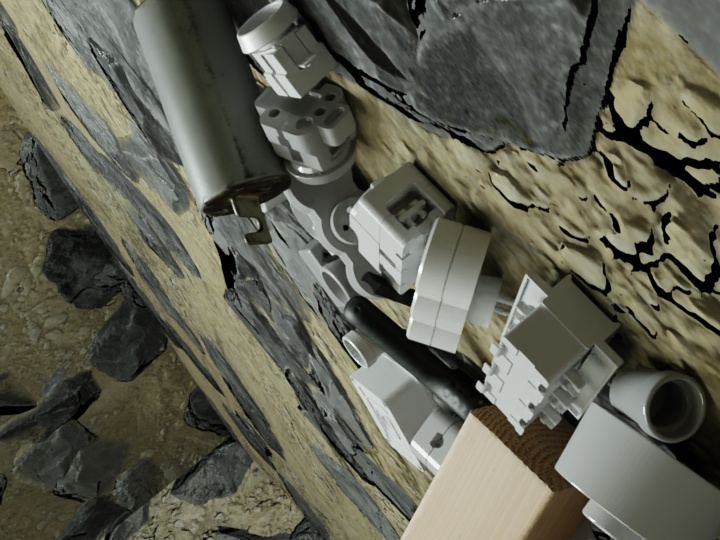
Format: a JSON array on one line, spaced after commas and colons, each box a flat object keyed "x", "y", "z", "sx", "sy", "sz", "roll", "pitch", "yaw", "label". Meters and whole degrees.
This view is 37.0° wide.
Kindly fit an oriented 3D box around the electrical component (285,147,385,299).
[{"x": -0.006, "y": -0.038, "z": 0.853, "sx": 0.138, "sy": 0.052, "sz": 0.074, "roll": 54, "pitch": 171, "yaw": -4, "label": "electrical component"}]

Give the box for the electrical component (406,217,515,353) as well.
[{"x": 0.078, "y": 0.018, "z": 0.753, "sx": 0.074, "sy": 0.052, "sz": 0.138, "roll": 17, "pitch": 155, "yaw": 6, "label": "electrical component"}]

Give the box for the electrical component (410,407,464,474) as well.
[{"x": 0.099, "y": 0.168, "z": 0.977, "sx": 0.059, "sy": 0.053, "sz": 0.095, "roll": 40, "pitch": -172, "yaw": 39, "label": "electrical component"}]

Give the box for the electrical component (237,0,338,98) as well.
[{"x": -0.053, "y": -0.155, "z": 0.753, "sx": 0.055, "sy": 0.048, "sz": 0.066, "roll": 51, "pitch": 168, "yaw": -26, "label": "electrical component"}]

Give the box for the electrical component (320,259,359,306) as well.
[{"x": 0.000, "y": 0.000, "z": 0.931, "sx": 0.045, "sy": 0.055, "sz": 0.045, "roll": 47, "pitch": 164, "yaw": 18, "label": "electrical component"}]

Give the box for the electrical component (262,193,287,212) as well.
[{"x": -0.084, "y": -0.086, "z": 0.997, "sx": 0.055, "sy": 0.047, "sz": 0.055, "roll": 47, "pitch": 164, "yaw": 18, "label": "electrical component"}]

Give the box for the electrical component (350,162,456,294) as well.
[{"x": 0.030, "y": -0.032, "z": 0.779, "sx": 0.055, "sy": 0.050, "sz": 0.089, "roll": 47, "pitch": 164, "yaw": 18, "label": "electrical component"}]

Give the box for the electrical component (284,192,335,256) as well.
[{"x": -0.034, "y": -0.053, "z": 0.930, "sx": 0.077, "sy": 0.044, "sz": 0.079, "roll": 53, "pitch": 166, "yaw": -3, "label": "electrical component"}]

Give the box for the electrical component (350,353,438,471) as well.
[{"x": 0.049, "y": 0.141, "z": 1.108, "sx": 0.078, "sy": 0.057, "sz": 0.113, "roll": 32, "pitch": 155, "yaw": 53, "label": "electrical component"}]

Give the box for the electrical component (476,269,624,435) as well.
[{"x": 0.119, "y": 0.060, "z": 0.701, "sx": 0.078, "sy": 0.063, "sz": 0.121, "roll": 47, "pitch": 164, "yaw": 17, "label": "electrical component"}]

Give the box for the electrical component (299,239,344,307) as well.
[{"x": -0.021, "y": -0.005, "z": 1.000, "sx": 0.065, "sy": 0.047, "sz": 0.077, "roll": 55, "pitch": 165, "yaw": -10, "label": "electrical component"}]

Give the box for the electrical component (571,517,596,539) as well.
[{"x": 0.156, "y": 0.217, "z": 0.941, "sx": 0.121, "sy": 0.079, "sz": 0.063, "roll": 109, "pitch": 141, "yaw": -72, "label": "electrical component"}]

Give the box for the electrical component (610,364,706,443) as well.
[{"x": 0.172, "y": 0.076, "z": 0.628, "sx": 0.040, "sy": 0.040, "sz": 0.046, "roll": 56, "pitch": 170, "yaw": -14, "label": "electrical component"}]

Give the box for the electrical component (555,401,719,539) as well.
[{"x": 0.170, "y": 0.137, "z": 0.660, "sx": 0.108, "sy": 0.060, "sz": 0.108, "roll": 35, "pitch": -179, "yaw": -1, "label": "electrical component"}]

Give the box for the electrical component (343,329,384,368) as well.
[{"x": 0.012, "y": 0.069, "z": 1.073, "sx": 0.040, "sy": 0.046, "sz": 0.040, "roll": 47, "pitch": 165, "yaw": 17, "label": "electrical component"}]

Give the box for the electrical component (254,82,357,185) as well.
[{"x": -0.035, "y": -0.101, "z": 0.795, "sx": 0.078, "sy": 0.058, "sz": 0.057, "roll": 22, "pitch": 152, "yaw": 33, "label": "electrical component"}]
